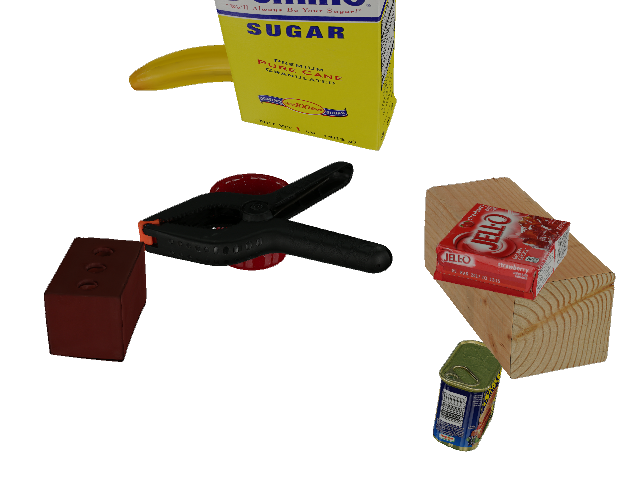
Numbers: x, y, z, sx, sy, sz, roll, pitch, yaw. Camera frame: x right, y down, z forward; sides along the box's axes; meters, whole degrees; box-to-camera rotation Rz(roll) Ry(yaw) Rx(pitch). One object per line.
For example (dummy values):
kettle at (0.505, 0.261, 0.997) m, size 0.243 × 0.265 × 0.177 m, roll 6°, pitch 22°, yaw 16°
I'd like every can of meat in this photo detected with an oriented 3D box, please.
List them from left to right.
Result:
can of meat at (0.164, 0.172, 1.184) m, size 0.057 × 0.084 × 0.102 m, roll 16°, pitch 26°, yaw 19°

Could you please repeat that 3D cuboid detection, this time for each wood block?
wood block at (0.171, 0.026, 0.965) m, size 0.090 × 0.090 × 0.206 m, roll -8°, pitch 27°, yaw -13°

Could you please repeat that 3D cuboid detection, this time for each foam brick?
foam brick at (-0.154, 0.040, 0.740) m, size 0.053 × 0.051 × 0.078 m, roll 4°, pitch 30°, yaw 2°

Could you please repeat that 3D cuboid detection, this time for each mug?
mug at (-0.089, -0.018, 1.200) m, size 0.117 × 0.081 × 0.093 m, roll -7°, pitch 30°, yaw -14°

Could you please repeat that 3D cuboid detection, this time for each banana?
banana at (-0.091, -0.165, 1.048) m, size 0.198 × 0.037 × 0.069 m, roll 9°, pitch 44°, yaw 20°

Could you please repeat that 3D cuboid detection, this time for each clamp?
clamp at (-0.051, -0.020, 0.929) m, size 0.210 × 0.036 × 0.164 m, roll -3°, pitch 32°, yaw -3°

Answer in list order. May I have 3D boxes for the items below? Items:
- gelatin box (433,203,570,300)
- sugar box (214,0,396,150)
gelatin box at (0.130, 0.006, 0.758) m, size 0.073 × 0.030 × 0.089 m, roll 13°, pitch 27°, yaw 24°
sugar box at (-0.006, -0.117, 0.587) m, size 0.093 × 0.048 × 0.176 m, roll 13°, pitch -21°, yaw 10°
